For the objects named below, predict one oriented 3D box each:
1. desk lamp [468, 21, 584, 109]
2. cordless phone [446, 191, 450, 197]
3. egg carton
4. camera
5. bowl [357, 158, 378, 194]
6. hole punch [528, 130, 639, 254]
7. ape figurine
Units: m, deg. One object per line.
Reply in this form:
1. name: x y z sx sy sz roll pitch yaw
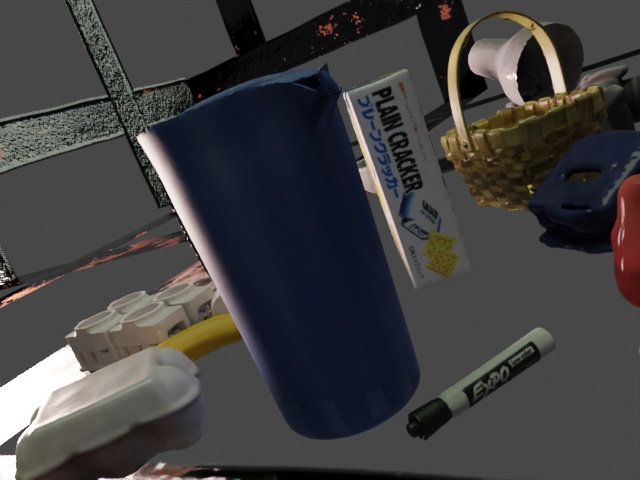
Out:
1. desk lamp: 0.311 -0.218 0.887 0.118 0.214 0.203 -24 13 -12
2. cordless phone: 0.129 -0.141 0.927 0.094 0.185 0.147 -22 13 -5
3. egg carton: -0.168 0.148 0.474 0.150 0.069 0.107 -24 13 -12
4. camera: 0.480 -0.224 0.898 0.136 0.101 0.143 -12 16 35
5. bowl: 0.142 -0.135 1.128 0.167 0.075 0.167 -20 13 5
6. hole punch: 0.260 -0.047 0.542 0.101 0.091 0.108 -25 14 -17
7. ape figurine: 0.237 -0.004 0.402 0.076 0.092 0.077 -24 13 -10
